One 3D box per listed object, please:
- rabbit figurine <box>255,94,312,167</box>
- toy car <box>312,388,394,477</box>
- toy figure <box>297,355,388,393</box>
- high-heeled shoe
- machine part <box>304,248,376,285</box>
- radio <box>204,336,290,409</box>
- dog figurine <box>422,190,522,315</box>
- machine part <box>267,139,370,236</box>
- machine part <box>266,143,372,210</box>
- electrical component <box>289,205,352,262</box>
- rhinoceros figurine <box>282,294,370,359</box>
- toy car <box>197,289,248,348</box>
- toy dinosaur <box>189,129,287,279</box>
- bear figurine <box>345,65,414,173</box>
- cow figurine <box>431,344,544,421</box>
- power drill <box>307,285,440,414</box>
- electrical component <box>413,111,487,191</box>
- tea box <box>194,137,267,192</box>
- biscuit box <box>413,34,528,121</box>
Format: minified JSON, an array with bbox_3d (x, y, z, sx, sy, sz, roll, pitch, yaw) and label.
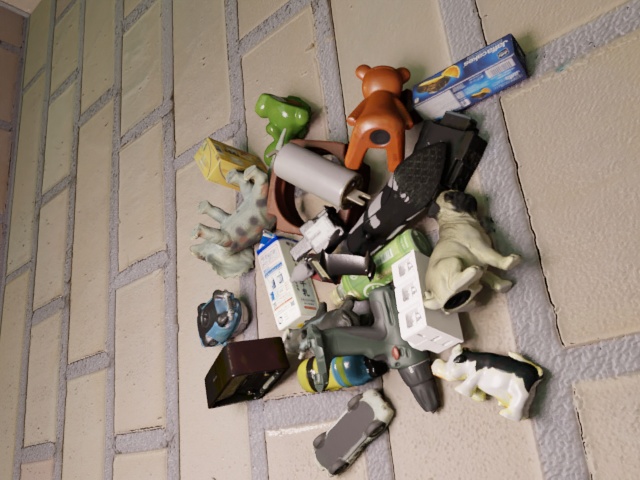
[{"bbox_3d":[-0.074,-0.240,1.264,0.159,0.121,0.170,36,122,35],"label":"rabbit figurine"},{"bbox_3d":[0.057,0.363,1.009,0.201,0.056,0.074,-53,56,20],"label":"toy car"},{"bbox_3d":[0.036,0.246,1.032,0.180,0.089,0.082,-19,66,38],"label":"toy figure"},{"bbox_3d":[0.142,-0.069,0.988,0.086,0.145,0.249,42,87,3],"label":"high-heeled shoe"},{"bbox_3d":[0.041,0.050,0.999,0.139,0.084,0.039,-3,43,38],"label":"machine part"},{"bbox_3d":[-0.157,0.280,1.127,0.229,0.131,0.073,-54,46,52],"label":"radio"},{"bbox_3d":[0.210,0.013,0.889,0.121,0.172,0.191,97,149,-47],"label":"dog figurine"},{"bbox_3d":[-0.003,-0.104,1.131,0.201,0.087,0.201,9,93,29],"label":"machine part"},{"bbox_3d":[-0.004,-0.125,1.041,0.243,0.079,0.079,29,100,28],"label":"machine part"},{"bbox_3d":[-0.002,-0.003,1.049,0.119,0.047,0.075,-47,68,19],"label":"electrical component"},{"bbox_3d":[0.008,0.176,1.044,0.190,0.073,0.112,-25,19,39],"label":"rhinoceros figurine"},{"bbox_3d":[-0.224,0.183,1.275,0.161,0.103,0.109,-47,50,38],"label":"toy car"},{"bbox_3d":[-0.162,-0.057,1.250,0.405,0.192,0.131,-40,38,15],"label":"toy dinosaur"},{"bbox_3d":[0.111,-0.238,1.016,0.131,0.120,0.196,93,-178,-47],"label":"bear figurine"},{"bbox_3d":[0.261,0.209,0.853,0.168,0.068,0.098,22,89,40],"label":"cow figurine"},{"bbox_3d":[0.089,0.200,0.918,0.086,0.207,0.232,116,142,-76],"label":"power drill"},{"bbox_3d":[0.232,-0.164,0.982,0.115,0.058,0.134,28,99,41],"label":"electrical component"},{"bbox_3d":[-0.209,-0.174,1.308,0.068,0.169,0.098,-49,50,21],"label":"tea box"},{"bbox_3d":[0.267,-0.285,0.970,0.203,0.059,0.063,-22,47,36],"label":"biscuit box"}]
